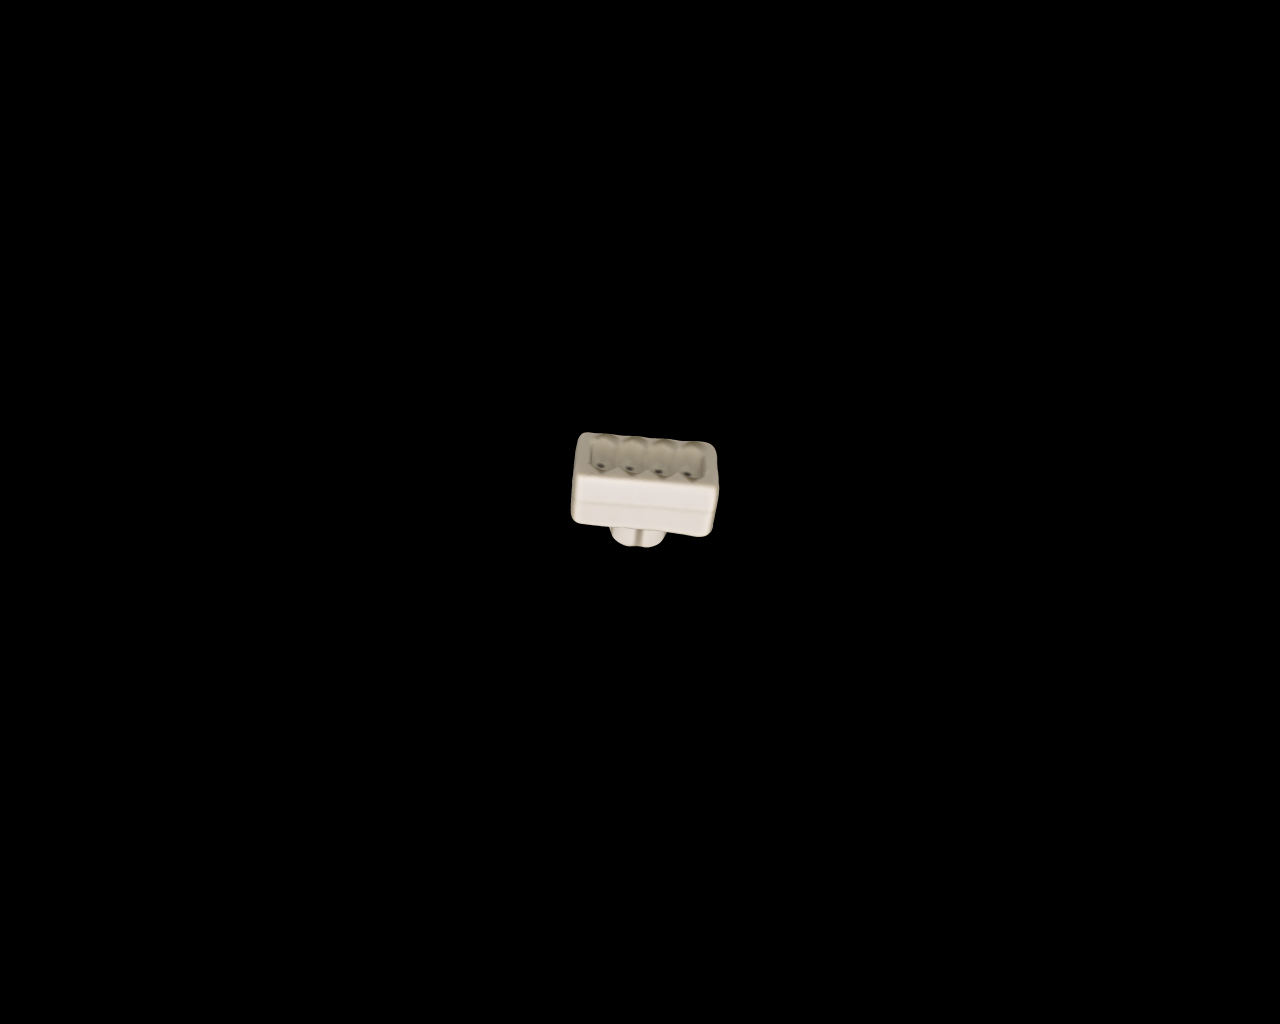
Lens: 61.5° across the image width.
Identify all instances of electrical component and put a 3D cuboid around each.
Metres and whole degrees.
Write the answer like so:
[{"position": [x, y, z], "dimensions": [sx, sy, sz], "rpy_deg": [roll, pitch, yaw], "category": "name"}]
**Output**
[{"position": [0.001, -0.003, 0.650], "dimensions": [0.083, 0.075, 0.047], "rpy_deg": [5, 37, -4], "category": "electrical component"}]
